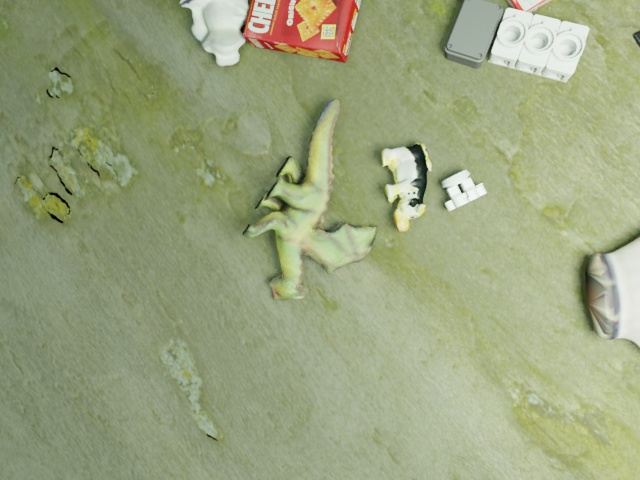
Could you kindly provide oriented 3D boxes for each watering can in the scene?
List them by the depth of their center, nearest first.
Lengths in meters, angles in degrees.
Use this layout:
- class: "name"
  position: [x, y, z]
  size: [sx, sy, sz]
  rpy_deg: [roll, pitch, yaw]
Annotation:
- class: "watering can"
  position: [0.576, 0.049, 0.886]
  size: [0.224, 0.104, 0.348]
  rpy_deg: [-5, 89, 12]

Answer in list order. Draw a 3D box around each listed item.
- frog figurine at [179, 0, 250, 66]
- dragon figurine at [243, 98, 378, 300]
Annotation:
- class: "frog figurine"
  position: [-0.202, -0.456, 1.085]
  size: [0.137, 0.125, 0.156]
  rpy_deg: [-26, 120, 3]
- class: "dragon figurine"
  position: [0.003, -0.052, 1.032]
  size: [0.242, 0.123, 0.408]
  rpy_deg: [35, 98, -7]
